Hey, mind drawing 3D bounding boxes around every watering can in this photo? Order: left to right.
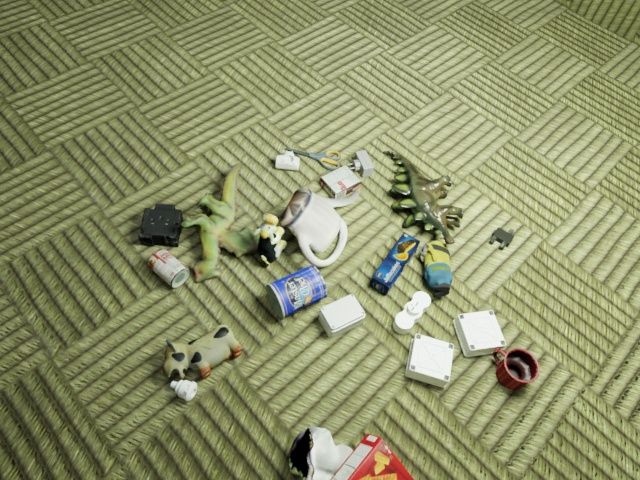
[{"bbox_3d":[0.005,-0.079,1.577,0.222,0.102,0.356,41,48,-20],"label":"watering can"}]

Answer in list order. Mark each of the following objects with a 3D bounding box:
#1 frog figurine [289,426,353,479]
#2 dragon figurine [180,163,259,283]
[{"bbox_3d":[0.013,0.508,1.196,0.158,0.121,0.141,22,39,-36],"label":"frog figurine"},{"bbox_3d":[-0.271,-0.048,1.569,0.242,0.120,0.418,35,59,-2],"label":"dragon figurine"}]
